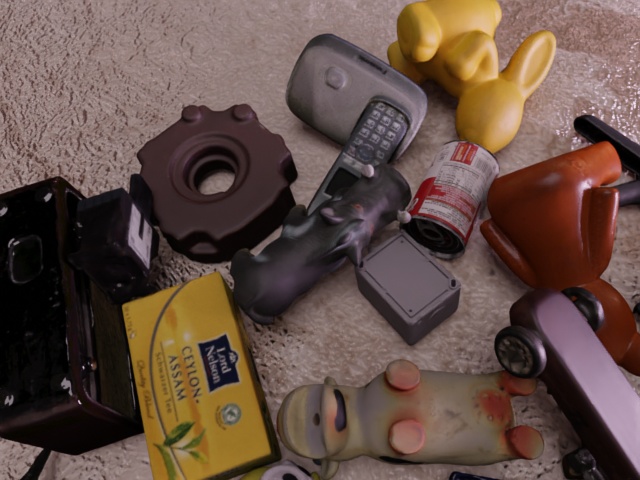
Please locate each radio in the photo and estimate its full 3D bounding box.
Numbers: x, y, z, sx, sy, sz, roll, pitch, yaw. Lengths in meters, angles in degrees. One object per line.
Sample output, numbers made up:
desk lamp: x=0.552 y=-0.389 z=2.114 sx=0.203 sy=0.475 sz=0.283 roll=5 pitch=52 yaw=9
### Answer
radio: x=-0.227 y=0.064 z=0.484 sx=0.073 sy=0.131 sz=0.230 roll=-20 pitch=64 yaw=-2

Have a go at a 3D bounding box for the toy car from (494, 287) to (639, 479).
toy car: x=0.206 y=0.127 z=0.391 sx=0.089 sy=0.053 sz=0.202 roll=-24 pitch=76 yaw=-33

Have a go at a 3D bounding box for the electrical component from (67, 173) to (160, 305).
electrical component: x=-0.185 y=-0.010 z=0.495 sx=0.048 sy=0.074 sz=0.119 roll=-18 pitch=50 yaw=3

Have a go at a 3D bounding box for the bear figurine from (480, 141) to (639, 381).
bear figurine: x=0.230 y=0.021 z=0.488 sx=0.132 sy=0.120 sz=0.195 roll=-21 pitch=87 yaw=-50

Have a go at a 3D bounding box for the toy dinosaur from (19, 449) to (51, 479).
toy dinosaur: x=-0.307 y=0.327 z=0.328 sx=0.131 sy=0.192 sz=0.405 roll=7 pitch=66 yaw=6

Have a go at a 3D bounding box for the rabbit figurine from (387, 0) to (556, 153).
rabbit figurine: x=0.171 y=-0.176 z=0.596 sx=0.162 sy=0.122 sz=0.173 roll=-17 pitch=77 yaw=-14

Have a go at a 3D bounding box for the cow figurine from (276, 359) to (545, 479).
cow figurine: x=0.062 y=0.144 z=0.437 sx=0.195 sy=0.127 sz=0.085 roll=3 pitch=62 yaw=-10

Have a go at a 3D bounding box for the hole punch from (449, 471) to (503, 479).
hole punch: x=0.147 y=0.243 z=0.398 sx=0.142 sy=0.092 sz=0.115 roll=9 pitch=96 yaw=2

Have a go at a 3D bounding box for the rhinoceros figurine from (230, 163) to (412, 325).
rhinoceros figurine: x=-0.001 y=-0.002 z=0.499 sx=0.190 sy=0.112 sz=0.073 roll=-38 pitch=96 yaw=-6

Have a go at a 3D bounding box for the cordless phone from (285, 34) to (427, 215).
cordless phone: x=0.013 y=-0.108 z=0.574 sx=0.147 sy=0.089 sz=0.184 roll=31 pitch=86 yaw=-1

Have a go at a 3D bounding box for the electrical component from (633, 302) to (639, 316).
electrical component: x=0.346 y=0.073 z=0.439 sx=0.058 sy=0.114 sz=0.134 roll=-39 pitch=65 yaw=-11

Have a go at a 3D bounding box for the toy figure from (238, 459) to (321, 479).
toy figure: x=-0.004 y=0.251 z=0.401 sx=0.089 sy=0.082 sz=0.180 roll=-38 pitch=69 yaw=-12

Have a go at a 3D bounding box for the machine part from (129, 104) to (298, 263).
machine part: x=-0.114 y=-0.066 z=0.581 sx=0.179 sy=0.056 sz=0.179 roll=-2 pitch=65 yaw=4

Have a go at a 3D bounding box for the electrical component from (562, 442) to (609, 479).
electrical component: x=0.252 y=0.174 z=0.435 sx=0.102 sy=0.045 sz=0.078 roll=4 pitch=66 yaw=6

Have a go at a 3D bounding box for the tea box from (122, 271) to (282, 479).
tea box: x=-0.106 y=0.125 z=0.479 sx=0.098 sy=0.068 sz=0.170 roll=-21 pitch=63 yaw=-4
